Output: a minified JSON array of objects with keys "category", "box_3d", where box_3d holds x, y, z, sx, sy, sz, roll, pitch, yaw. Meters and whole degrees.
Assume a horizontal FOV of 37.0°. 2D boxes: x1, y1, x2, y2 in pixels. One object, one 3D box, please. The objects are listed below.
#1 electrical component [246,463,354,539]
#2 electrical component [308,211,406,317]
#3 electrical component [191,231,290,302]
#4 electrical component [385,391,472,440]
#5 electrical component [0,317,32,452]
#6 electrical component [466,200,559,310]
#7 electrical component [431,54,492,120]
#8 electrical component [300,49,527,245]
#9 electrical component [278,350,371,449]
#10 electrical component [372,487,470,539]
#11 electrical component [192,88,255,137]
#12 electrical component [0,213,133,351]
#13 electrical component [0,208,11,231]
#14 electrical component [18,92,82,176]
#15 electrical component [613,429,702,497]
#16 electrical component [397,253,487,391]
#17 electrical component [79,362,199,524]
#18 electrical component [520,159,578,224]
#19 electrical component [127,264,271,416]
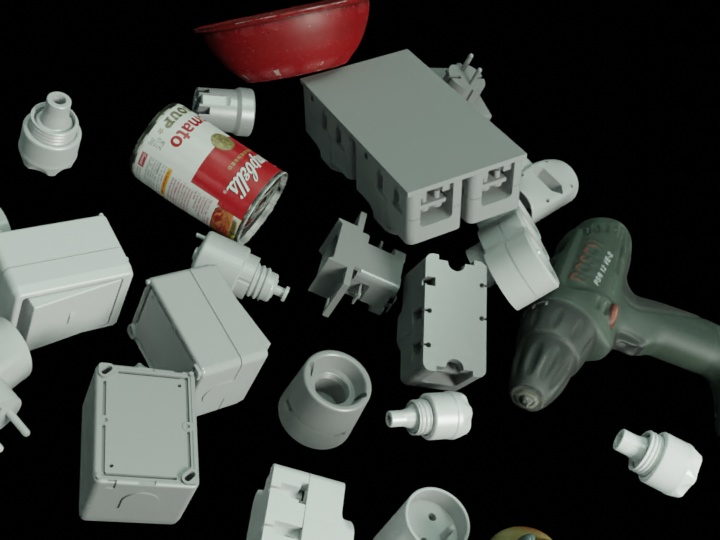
[{"category":"electrical component","box_3d":[-0.039,0.173,0.658,0.056,0.050,0.089,18,46,-11]},{"category":"electrical component","box_3d":[0.000,0.000,0.836,0.064,0.042,0.081,23,46,-10]},{"category":"electrical component","box_3d":[-0.089,0.002,0.789,0.078,0.040,0.040,24,45,-6]},{"category":"electrical component","box_3d":[0.048,0.105,0.774,0.061,0.035,0.035,0,52,-25]},{"category":"electrical component","box_3d":[-0.232,0.076,0.649,0.079,0.043,0.077,45,47,14]},{"category":"electrical component","box_3d":[0.111,-0.010,0.883,0.052,0.074,0.138,53,15,-22]},{"category":"electrical component","box_3d":[0.092,-0.166,1.002,0.047,0.076,0.065,-5,55,-31]},{"category":"electrical component","box_3d":[0.039,-0.103,0.890,0.105,0.060,0.186,-19,44,-20]},{"category":"electrical component","box_3d":[-0.023,0.088,0.743,0.055,0.047,0.055,14,47,-16]},{"category":"electrical component","box_3d":[0.028,0.185,0.664,0.043,0.077,0.079,28,45,-3]},{"category":"electrical component","box_3d":[-0.114,-0.133,0.895,0.046,0.040,0.040,2,51,-19]},{"category":"electrical component","box_3d":[-0.195,0.009,0.714,0.096,0.061,0.061,-13,59,-35]},{"category":"electrical component","box_3d":[-0.283,-0.028,0.713,0.077,0.044,0.079,-20,63,-38]},{"category":"electrical component","box_3d":[-0.227,-0.103,0.794,0.043,0.062,0.043,14,47,-16]},{"category":"electrical component","box_3d":[0.226,0.144,0.826,0.062,0.043,0.043,27,45,-1]},{"category":"electrical component","box_3d":[0.061,0.041,0.810,0.050,0.056,0.089,9,69,-16]},{"category":"electrical component","box_3d":[-0.138,0.103,0.661,0.062,0.061,0.096,8,49,-21]},{"category":"electrical component","box_3d":[0.148,-0.081,0.980,0.079,0.043,0.077,47,47,15]},{"category":"electrical component","box_3d":[-0.111,0.042,0.728,0.061,0.061,0.096,-15,60,-36]}]
